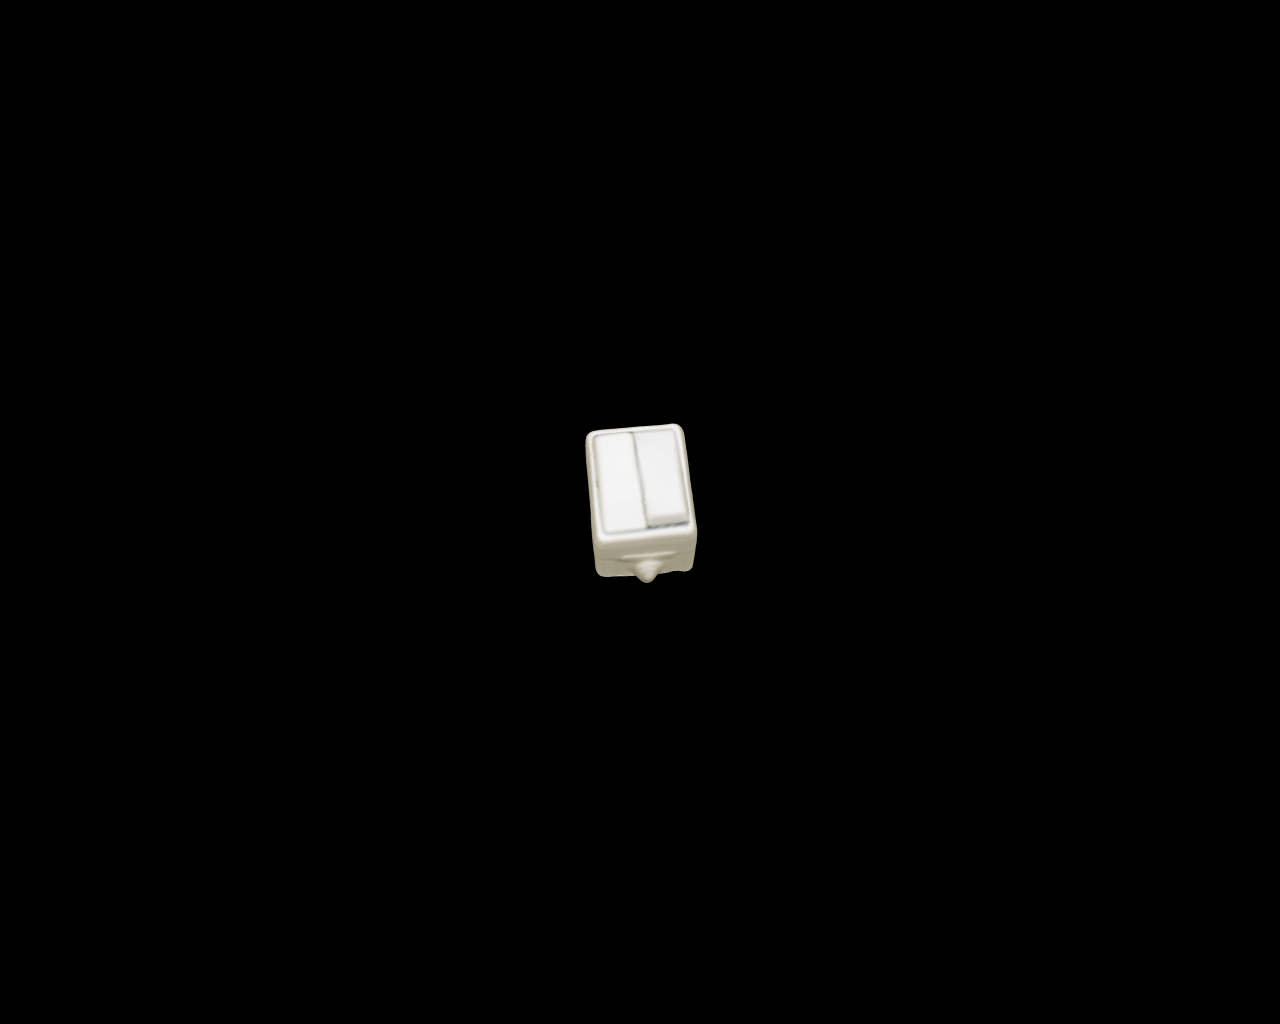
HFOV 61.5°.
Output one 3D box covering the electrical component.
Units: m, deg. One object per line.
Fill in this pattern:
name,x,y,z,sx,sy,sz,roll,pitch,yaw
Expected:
electrical component,0.001,-0.003,0.650,0.062,0.096,0.061,-4,-28,-2
